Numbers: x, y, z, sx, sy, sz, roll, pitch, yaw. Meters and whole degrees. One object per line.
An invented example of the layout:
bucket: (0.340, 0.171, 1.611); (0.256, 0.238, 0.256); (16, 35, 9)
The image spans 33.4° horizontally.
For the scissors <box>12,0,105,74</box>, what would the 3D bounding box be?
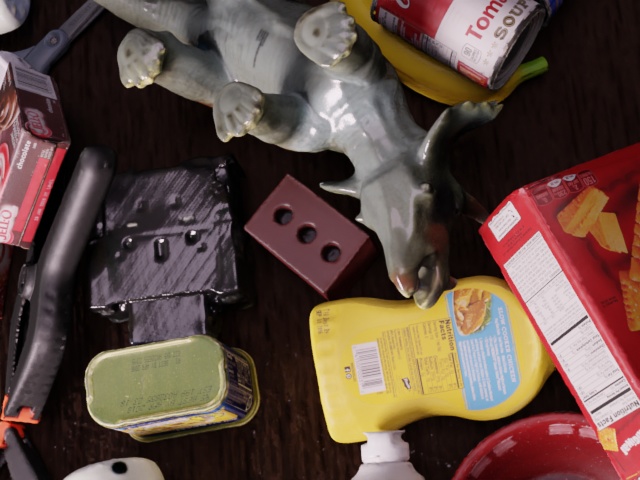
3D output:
scissors: (-0.231, -0.160, 0.857); (0.096, 0.016, 0.201); (27, 81, 15)

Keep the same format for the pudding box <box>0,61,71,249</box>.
pudding box: (-0.213, -0.061, 0.758); (0.090, 0.039, 0.113); (-62, 29, 23)

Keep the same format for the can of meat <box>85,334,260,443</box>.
can of meat: (-0.101, 0.102, 0.732); (0.102, 0.084, 0.057); (-11, 74, 7)

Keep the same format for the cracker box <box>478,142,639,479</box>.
cracker box: (0.225, 0.044, 0.665); (0.164, 0.072, 0.214); (-19, 70, -25)

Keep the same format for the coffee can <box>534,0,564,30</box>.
coffee can: (0.160, -0.237, 0.764); (0.103, 0.102, 0.140); (34, 84, 16)

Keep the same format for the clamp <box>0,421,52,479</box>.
clamp: (-0.237, 0.217, 0.750); (0.120, 0.039, 0.171); (-7, 71, 2)

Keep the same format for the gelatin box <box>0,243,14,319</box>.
gelatin box: (-0.257, 0.014, 0.779); (0.030, 0.089, 0.073); (3, 76, 11)

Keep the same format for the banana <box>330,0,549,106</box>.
banana: (0.068, -0.151, 0.795); (0.198, 0.037, 0.069); (34, 65, 15)

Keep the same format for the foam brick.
foam brick: (-0.005, 0.001, 0.758); (0.078, 0.051, 0.053); (38, 85, 16)

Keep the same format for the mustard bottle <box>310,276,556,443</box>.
mustard bottle: (0.094, 0.075, 0.717); (0.192, 0.058, 0.096); (-10, 84, 7)

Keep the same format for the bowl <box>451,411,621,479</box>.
bowl: (0.157, 0.192, 0.678); (0.162, 0.055, 0.162); (-2, 75, 9)

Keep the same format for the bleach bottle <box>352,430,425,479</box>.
bleach bottle: (0.046, 0.245, 0.656); (0.068, 0.102, 0.251); (-4, 79, 6)

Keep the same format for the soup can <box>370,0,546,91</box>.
soup can: (0.095, -0.156, 0.738); (0.102, 0.068, 0.068); (34, 84, 14)

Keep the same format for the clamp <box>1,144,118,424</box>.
clamp: (-0.189, 0.026, 0.751); (0.036, 0.165, 0.210); (11, 83, -26)
